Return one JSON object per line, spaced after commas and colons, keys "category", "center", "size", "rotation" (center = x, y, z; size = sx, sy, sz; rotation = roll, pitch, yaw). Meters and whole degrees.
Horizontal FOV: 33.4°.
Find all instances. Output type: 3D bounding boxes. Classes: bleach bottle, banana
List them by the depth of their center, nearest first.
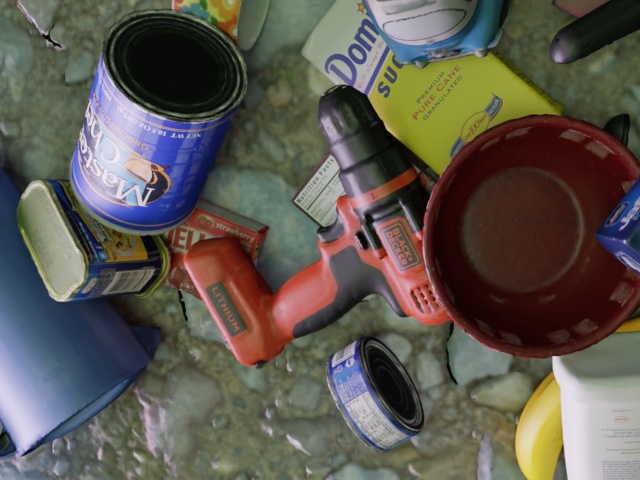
{"category": "bleach bottle", "center": [0.222, 0.189, 0.774], "size": [0.102, 0.068, 0.251], "rotation": [-5, 116, 4]}
{"category": "banana", "center": [0.204, 0.114, 0.796], "size": [0.069, 0.037, 0.198], "rotation": [30, 112, -10]}

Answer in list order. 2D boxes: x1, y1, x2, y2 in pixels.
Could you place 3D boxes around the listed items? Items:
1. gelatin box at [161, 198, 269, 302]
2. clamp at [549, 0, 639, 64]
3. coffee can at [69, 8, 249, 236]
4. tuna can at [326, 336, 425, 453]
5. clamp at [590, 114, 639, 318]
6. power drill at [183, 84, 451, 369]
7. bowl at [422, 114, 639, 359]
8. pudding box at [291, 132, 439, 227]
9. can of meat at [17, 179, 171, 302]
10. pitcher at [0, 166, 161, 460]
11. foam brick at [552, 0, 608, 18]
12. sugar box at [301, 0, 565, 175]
{"category": "gelatin box", "center": [-0.095, 0.009, 0.862], "size": [0.089, 0.030, 0.073], "rotation": [22, 108, 10]}
{"category": "clamp", "center": [0.260, -0.160, 0.692], "size": [0.164, 0.036, 0.210], "rotation": [33, 97, -34]}
{"category": "coffee can", "center": [-0.121, -0.083, 0.779], "size": [0.103, 0.102, 0.140], "rotation": [38, 141, 5]}
{"category": "tuna can", "center": [0.043, 0.117, 0.817], "size": [0.034, 0.086, 0.086], "rotation": [-34, 92, 19]}
{"category": "clamp", "center": [0.206, -0.002, 0.766], "size": [0.172, 0.039, 0.120], "rotation": [-45, 71, 22]}
{"category": "power drill", "center": [-0.005, 0.001, 0.779], "size": [0.188, 0.057, 0.184], "rotation": [-25, 96, 26]}
{"category": "bowl", "center": [0.144, -0.004, 0.724], "size": [0.162, 0.055, 0.162], "rotation": [-1, 96, -5]}
{"category": "pudding box", "center": [0.048, -0.029, 0.806], "size": [0.113, 0.039, 0.090], "rotation": [42, 113, 6]}
{"category": "can of meat", "center": [-0.179, -0.001, 0.837], "size": [0.058, 0.083, 0.102], "rotation": [-46, 65, 32]}
{"category": "pitcher", "center": [-0.261, 0.050, 0.866], "size": [0.145, 0.149, 0.243], "rotation": [-38, 87, 27]}
{"category": "foam brick", "center": [0.197, -0.184, 0.717], "size": [0.051, 0.053, 0.078], "rotation": [27, 110, 9]}
{"category": "sugar box", "center": [0.080, -0.116, 0.772], "size": [0.176, 0.048, 0.093], "rotation": [40, 110, 3]}
